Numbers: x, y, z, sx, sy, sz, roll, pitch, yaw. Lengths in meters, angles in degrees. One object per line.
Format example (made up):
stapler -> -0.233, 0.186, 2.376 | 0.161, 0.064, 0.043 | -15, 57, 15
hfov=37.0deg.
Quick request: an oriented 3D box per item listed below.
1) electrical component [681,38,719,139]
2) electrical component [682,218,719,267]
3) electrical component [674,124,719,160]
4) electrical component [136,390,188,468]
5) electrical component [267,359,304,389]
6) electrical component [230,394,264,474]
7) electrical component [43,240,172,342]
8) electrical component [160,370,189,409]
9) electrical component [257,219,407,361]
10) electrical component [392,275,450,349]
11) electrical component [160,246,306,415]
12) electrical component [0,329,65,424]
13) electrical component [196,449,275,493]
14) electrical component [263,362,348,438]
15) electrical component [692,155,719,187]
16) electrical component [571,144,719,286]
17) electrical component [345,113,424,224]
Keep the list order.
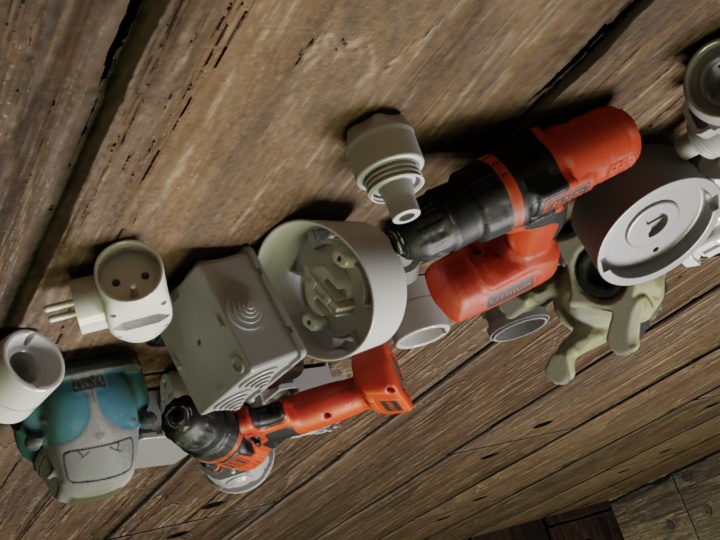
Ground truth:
electrical component -> 0.241, -0.117, 0.688 | 0.078, 0.058, 0.057 | -30, 160, 28
electrical component -> 0.300, -0.038, 0.944 | 0.057, 0.058, 0.078 | -31, 157, 23
electrical component -> 0.254, -0.099, 0.766 | 0.048, 0.048, 0.062 | -3, 161, -37
electrical component -> -0.194, 0.147, 1.003 | 0.100, 0.048, 0.100 | 2, 151, -43
electrical component -> -0.085, 0.082, 0.936 | 0.043, 0.043, 0.081 | -33, 155, 33
electrical component -> -0.127, 0.156, 1.038 | 0.043, 0.079, 0.077 | 2, 151, -42
electrical component -> -0.166, 0.019, 0.704 | 0.079, 0.043, 0.077 | -14, 160, -13
electrical component -> -0.144, 0.107, 0.949 | 0.055, 0.045, 0.045 | -7, 157, -28
electrical component -> -0.018, 0.012, 0.744 | 0.064, 0.099, 0.099 | -9, 158, -43
electrical component -> 0.047, 0.037, 0.931 | 0.055, 0.047, 0.055 | -16, 160, -6
electrical component -> -0.095, 0.045, 0.756 | 0.048, 0.099, 0.100 | -18, 164, -42
electrical component -> -0.244, 0.074, 0.765 | 0.047, 0.055, 0.055 | -37, 154, 32
electrical component -> -0.132, 0.189, 1.121 | 0.080, 0.080, 0.051 | -18, 155, -1
electrical component -> -0.051, 0.130, 1.062 | 0.081, 0.063, 0.042 | -4, 154, -35
electrical component -> 0.283, -0.075, 0.853 | 0.043, 0.043, 0.081 | -18, 160, -1
electrical component -> 0.214, -0.047, 0.826 | 0.108, 0.060, 0.108 | -17, 140, -15
electrical component -> 0.018, -0.058, 0.638 | 0.043, 0.062, 0.043 | -16, 160, -6
